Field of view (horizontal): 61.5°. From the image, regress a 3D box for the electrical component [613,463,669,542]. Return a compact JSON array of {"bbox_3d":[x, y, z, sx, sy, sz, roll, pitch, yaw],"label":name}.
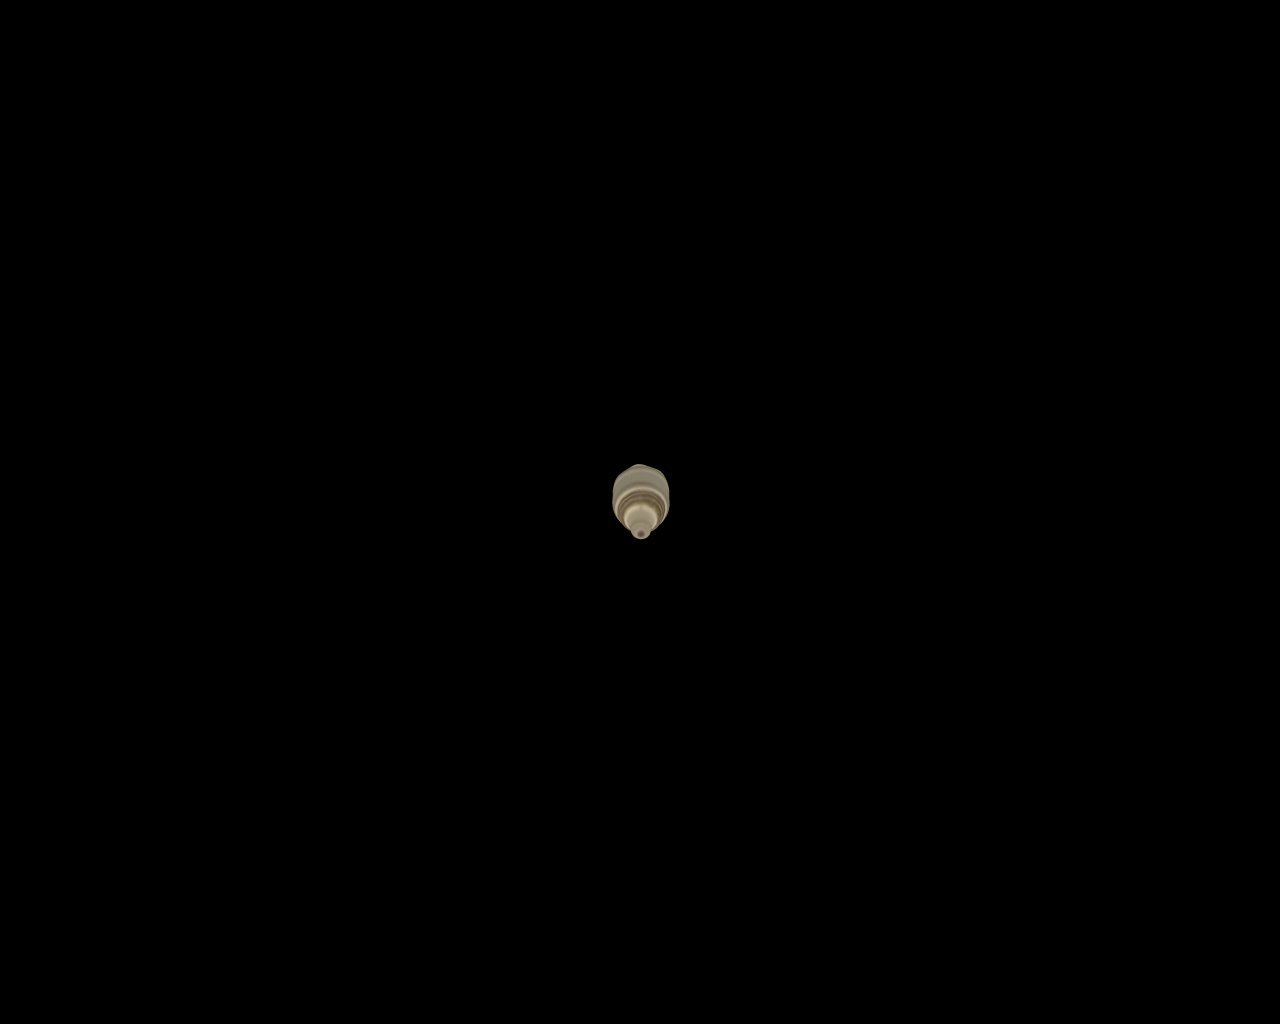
[{"bbox_3d":[0.001,-0.003,0.650,0.035,0.035,0.061,0,31,0],"label":"electrical component"}]
